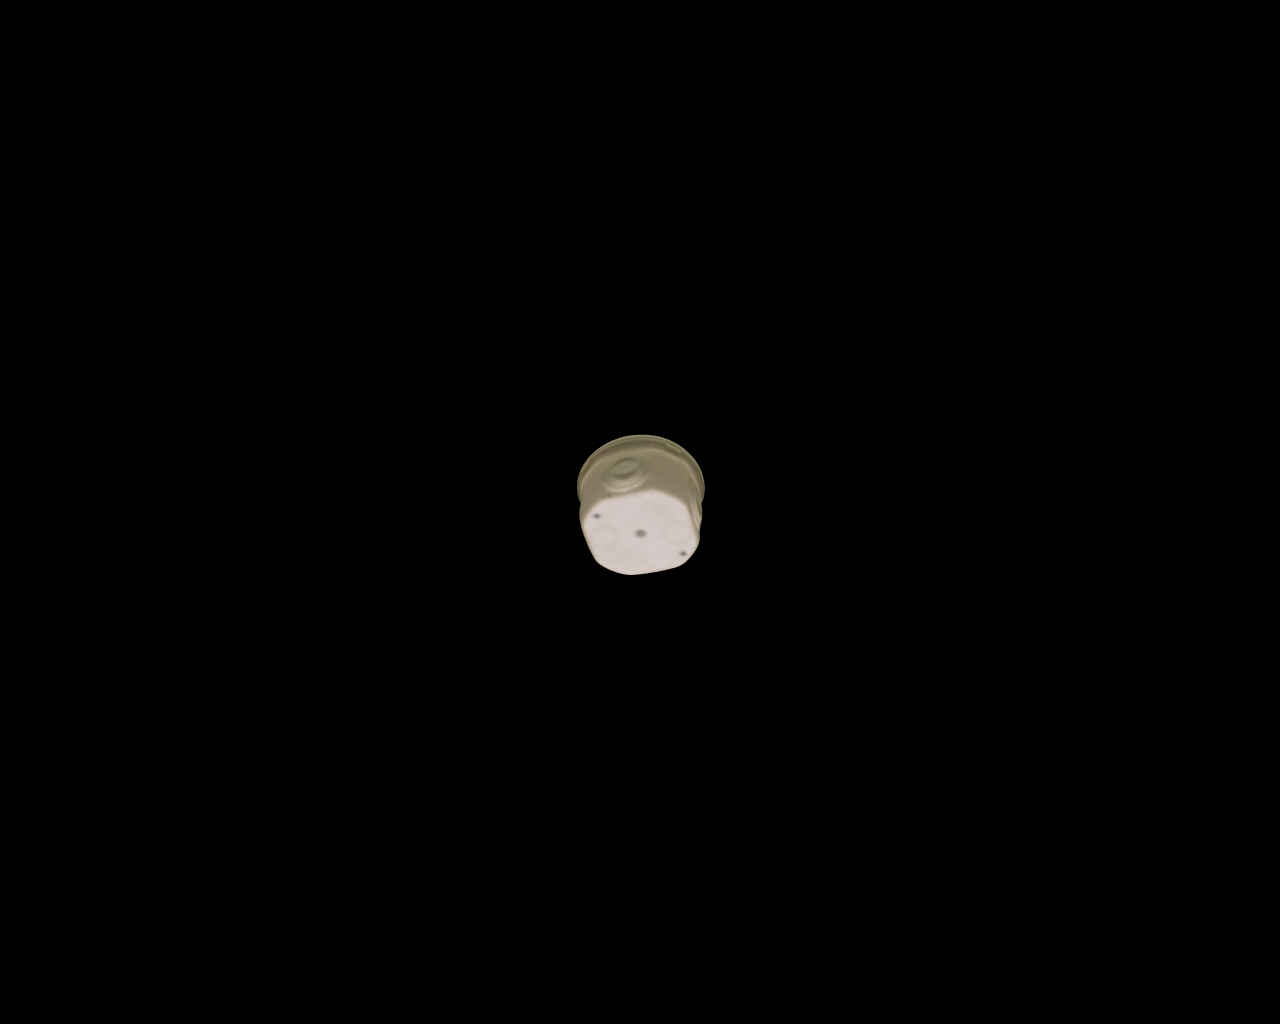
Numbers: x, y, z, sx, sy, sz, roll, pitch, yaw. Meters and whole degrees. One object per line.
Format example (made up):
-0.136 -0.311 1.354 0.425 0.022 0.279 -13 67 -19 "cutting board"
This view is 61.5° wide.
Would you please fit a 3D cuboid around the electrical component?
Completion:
0.001 -0.003 0.650 0.080 0.080 0.051 0 41 0 "electrical component"
